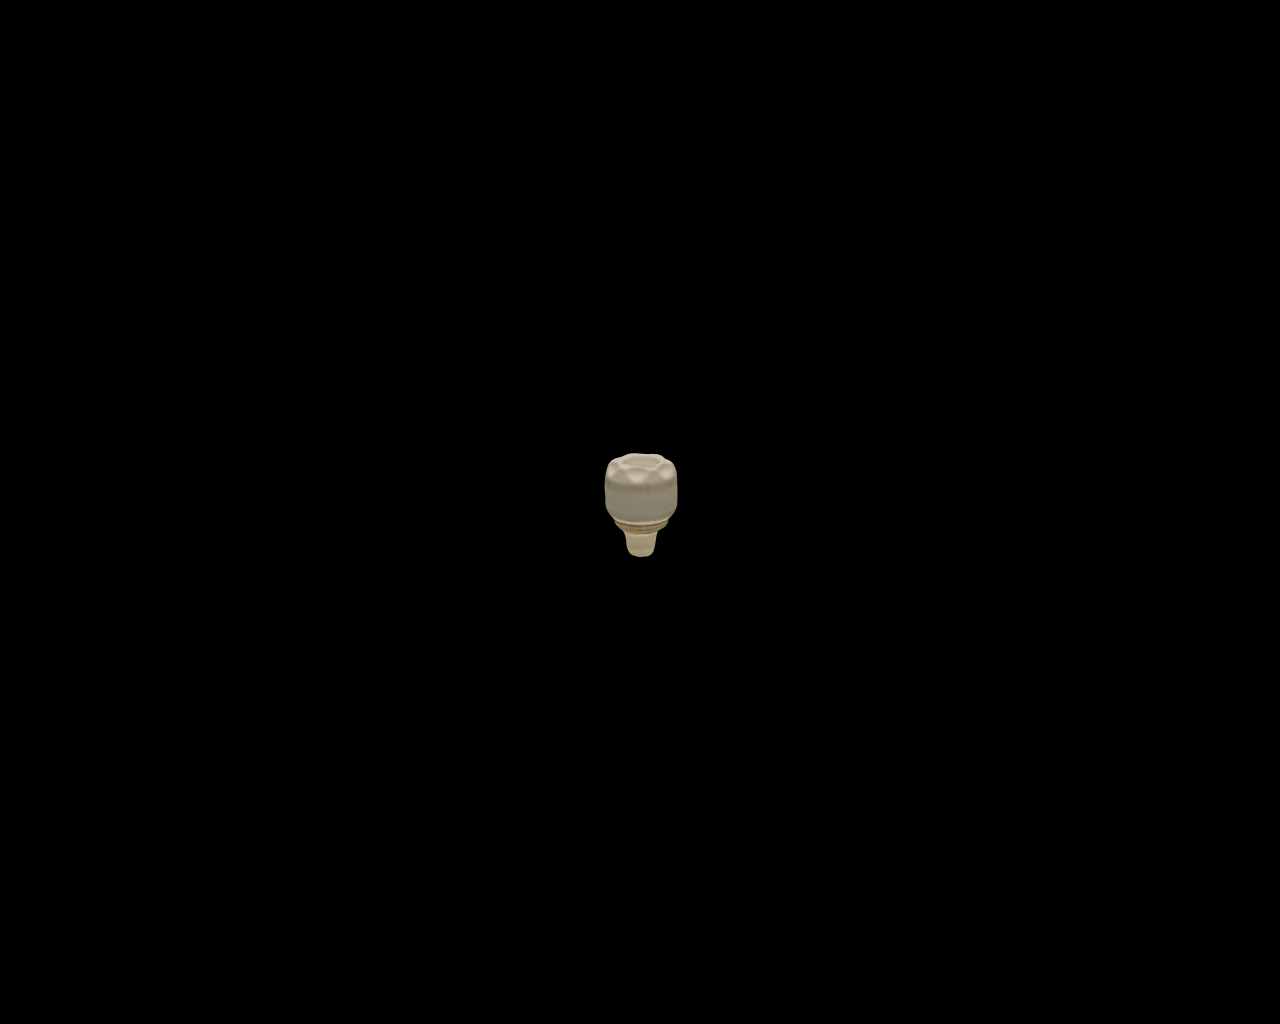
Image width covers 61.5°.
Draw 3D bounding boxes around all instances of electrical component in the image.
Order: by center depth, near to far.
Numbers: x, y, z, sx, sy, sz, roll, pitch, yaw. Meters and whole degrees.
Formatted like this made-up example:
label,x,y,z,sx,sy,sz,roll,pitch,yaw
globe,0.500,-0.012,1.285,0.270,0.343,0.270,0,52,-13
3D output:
label,x,y,z,sx,sy,sz,roll,pitch,yaw
electrical component,0.001,-0.003,0.650,0.043,0.062,0.043,0,18,0
